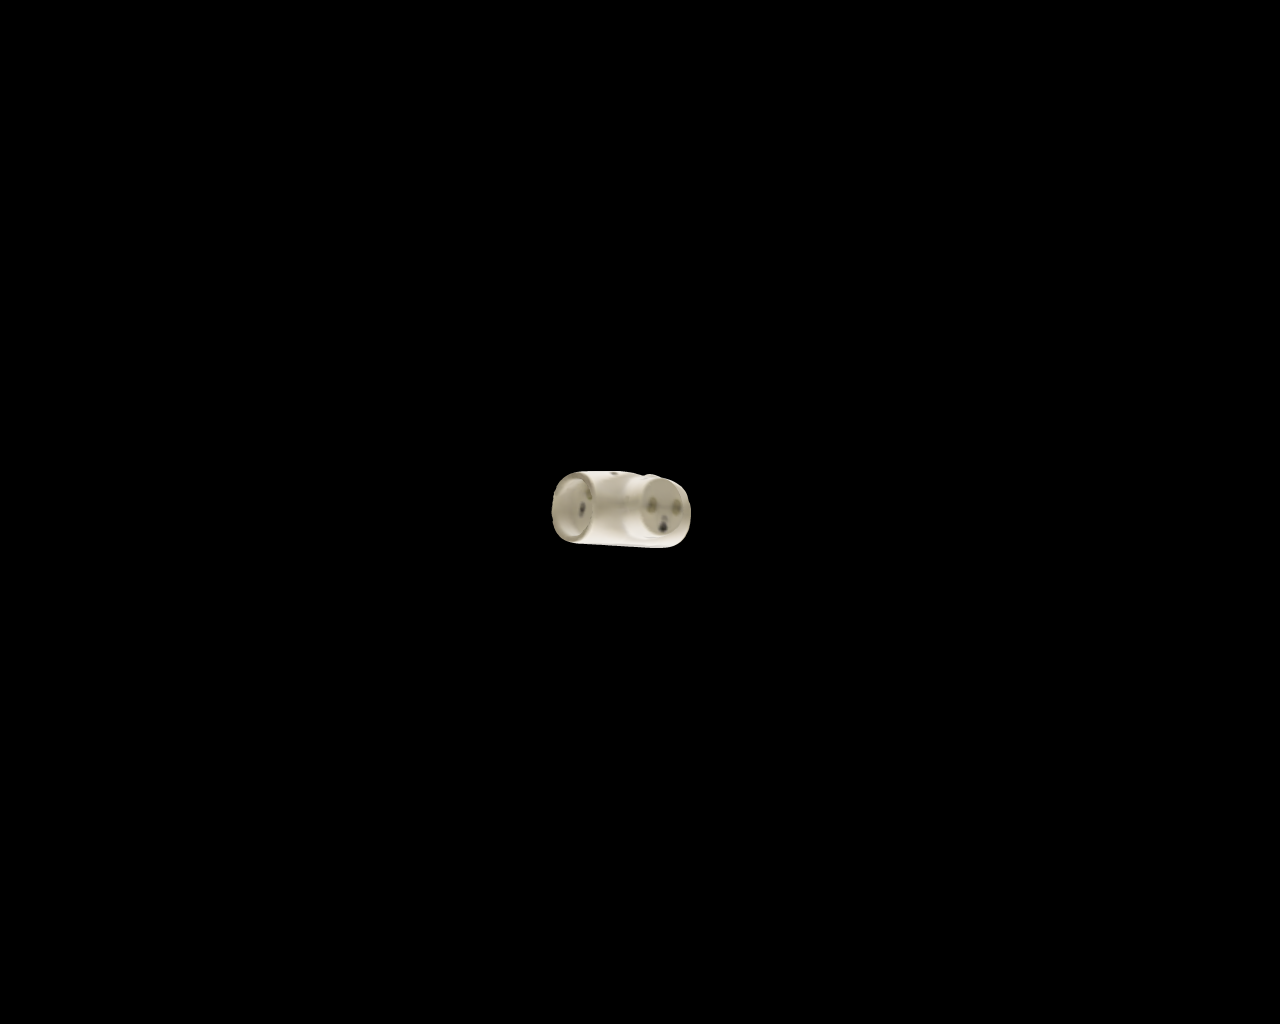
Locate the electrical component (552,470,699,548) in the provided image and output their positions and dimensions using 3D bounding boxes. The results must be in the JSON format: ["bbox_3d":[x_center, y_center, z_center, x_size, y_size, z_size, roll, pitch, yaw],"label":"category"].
[{"bbox_3d":[0.001,-0.003,0.650,0.077,0.043,0.079,5,-8,-40],"label":"electrical component"}]
